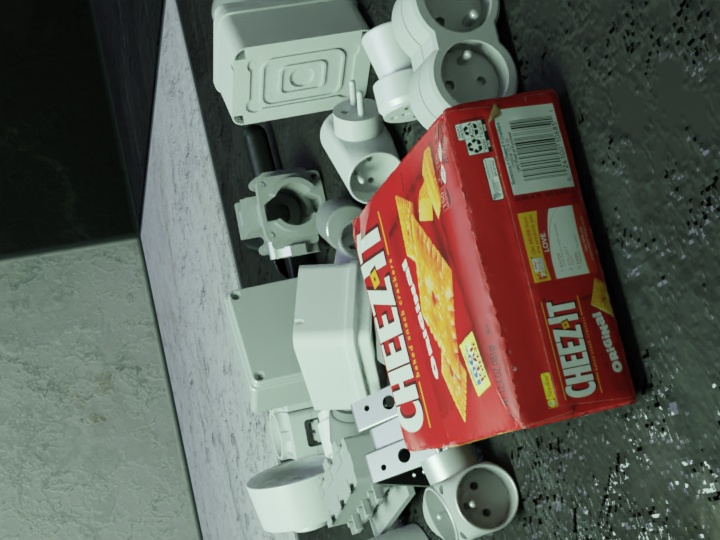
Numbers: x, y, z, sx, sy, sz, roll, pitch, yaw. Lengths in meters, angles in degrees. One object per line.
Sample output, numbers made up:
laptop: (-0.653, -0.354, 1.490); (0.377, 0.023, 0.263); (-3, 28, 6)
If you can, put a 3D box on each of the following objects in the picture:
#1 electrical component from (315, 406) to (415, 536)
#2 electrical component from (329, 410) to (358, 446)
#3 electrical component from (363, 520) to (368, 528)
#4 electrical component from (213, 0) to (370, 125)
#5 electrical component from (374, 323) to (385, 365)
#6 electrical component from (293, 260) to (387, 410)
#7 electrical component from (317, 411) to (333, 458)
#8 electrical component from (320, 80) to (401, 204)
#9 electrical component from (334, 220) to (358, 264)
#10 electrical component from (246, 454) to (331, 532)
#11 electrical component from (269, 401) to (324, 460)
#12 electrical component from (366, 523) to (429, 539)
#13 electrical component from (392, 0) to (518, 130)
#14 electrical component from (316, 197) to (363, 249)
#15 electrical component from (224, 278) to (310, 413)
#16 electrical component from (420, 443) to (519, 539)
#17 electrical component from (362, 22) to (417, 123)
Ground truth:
electrical component: (0.005, 0.177, 0.917); (0.121, 0.063, 0.078); (112, 144, -57)
electrical component: (-0.009, 0.131, 0.987); (0.040, 0.040, 0.078); (-127, 31, -57)
electrical component: (-0.001, 0.226, 1.032); (0.035, 0.035, 0.061); (-119, 22, -48)
electrical component: (-0.053, -0.165, 0.826); (0.078, 0.113, 0.057); (99, 152, -49)
electrical component: (0.037, 0.032, 0.763); (0.079, 0.044, 0.077); (-140, 43, -65)
electrical component: (-0.012, 0.053, 0.839); (0.113, 0.057, 0.078); (78, -168, -53)
electrical component: (-0.022, 0.146, 1.043); (0.040, 0.040, 0.078); (114, 142, -63)
electrical component: (0.000, -0.101, 0.800); (0.077, 0.043, 0.079); (-118, 19, -52)
electrical component: (0.000, 0.000, 0.871); (0.081, 0.043, 0.043); (102, 153, -53)
electrical component: (-0.057, 0.234, 1.106); (0.108, 0.108, 0.060); (176, 78, -74)
electrical component: (-0.069, 0.121, 1.149); (0.089, 0.062, 0.150); (164, 96, -74)
electrical component: (0.029, 0.275, 0.911); (0.108, 0.060, 0.108); (170, 90, -74)
electrical component: (0.044, -0.142, 0.619); (0.074, 0.052, 0.138); (149, 110, -73)
electrical component: (-0.018, -0.042, 0.912); (0.078, 0.040, 0.040); (-139, 41, -66)
electrical component: (-0.063, 0.066, 1.010); (0.056, 0.109, 0.108); (98, 156, -54)
electrical component: (0.065, 0.140, 0.724); (0.079, 0.044, 0.077); (65, 161, 11)
electrical component: (0.029, -0.128, 0.693); (0.045, 0.045, 0.055); (142, 116, -72)
